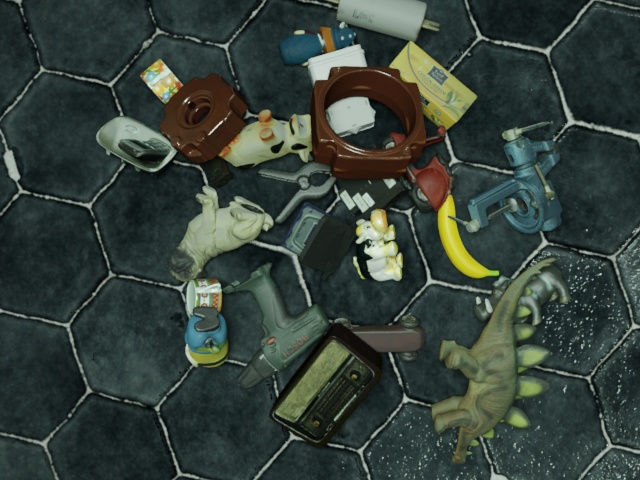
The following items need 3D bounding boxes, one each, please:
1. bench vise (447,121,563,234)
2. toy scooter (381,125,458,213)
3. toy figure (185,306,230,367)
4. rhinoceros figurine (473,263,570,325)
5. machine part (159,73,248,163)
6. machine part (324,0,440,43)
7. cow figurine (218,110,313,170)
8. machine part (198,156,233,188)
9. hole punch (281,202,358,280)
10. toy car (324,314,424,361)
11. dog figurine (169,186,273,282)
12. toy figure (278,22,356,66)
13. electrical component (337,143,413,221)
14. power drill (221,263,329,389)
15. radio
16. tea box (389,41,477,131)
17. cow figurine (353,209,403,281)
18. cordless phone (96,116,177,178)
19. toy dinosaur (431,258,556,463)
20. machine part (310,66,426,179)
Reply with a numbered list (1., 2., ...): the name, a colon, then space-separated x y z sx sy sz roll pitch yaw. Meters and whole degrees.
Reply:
1. bench vise: 0.372 -0.096 1.044 0.241 0.129 0.223 -28 110 -17
2. toy scooter: 0.215 -0.153 1.075 0.135 0.075 0.184 -33 87 4
3. toy figure: -0.216 0.192 1.039 0.089 0.180 0.082 19 52 -3
4. rhinoceros figurine: 0.403 0.115 1.081 0.190 0.073 0.112 -29 92 1
5. machine part: -0.228 -0.239 1.040 0.179 0.056 0.179 -11 62 21
6. machine part: 0.121 -0.452 1.067 0.243 0.079 0.079 16 91 -1
7. cow figurine: -0.092 -0.193 1.062 0.195 0.127 0.085 -17 65 16
8. machine part: -0.225 -0.175 1.096 0.084 0.039 0.139 -24 90 -4
9. hole punch: -0.002 -0.003 1.078 0.115 0.092 0.142 26 94 -45
10. toy car: 0.110 0.199 1.094 0.202 0.053 0.089 -2 109 4
11. dog figurine: -0.201 0.009 1.081 0.172 0.121 0.190 21 106 3
12. toy figure: -0.006 -0.395 1.079 0.154 0.064 0.058 -16 54 -4
13. electrical component: 0.099 -0.108 1.062 0.134 0.058 0.115 -38 78 32
14. power drill: -0.115 0.165 1.082 0.232 0.086 0.207 -31 87 6
15. radio: 0.015 0.290 1.061 0.131 0.073 0.229 35 108 -1
16. tea box: 0.215 -0.300 1.061 0.169 0.098 0.068 41 91 1
17. cow figurine: 0.104 0.011 1.051 0.098 0.068 0.167 -8 130 17
18. cordless phone: -0.367 -0.182 1.024 0.147 0.184 0.088 30 96 -1
19. toy dinosaur: 0.334 0.248 1.045 0.199 0.105 0.470 8 109 -1
20. machine part: 0.085 -0.217 0.984 0.201 0.087 0.201 -1 68 -6
